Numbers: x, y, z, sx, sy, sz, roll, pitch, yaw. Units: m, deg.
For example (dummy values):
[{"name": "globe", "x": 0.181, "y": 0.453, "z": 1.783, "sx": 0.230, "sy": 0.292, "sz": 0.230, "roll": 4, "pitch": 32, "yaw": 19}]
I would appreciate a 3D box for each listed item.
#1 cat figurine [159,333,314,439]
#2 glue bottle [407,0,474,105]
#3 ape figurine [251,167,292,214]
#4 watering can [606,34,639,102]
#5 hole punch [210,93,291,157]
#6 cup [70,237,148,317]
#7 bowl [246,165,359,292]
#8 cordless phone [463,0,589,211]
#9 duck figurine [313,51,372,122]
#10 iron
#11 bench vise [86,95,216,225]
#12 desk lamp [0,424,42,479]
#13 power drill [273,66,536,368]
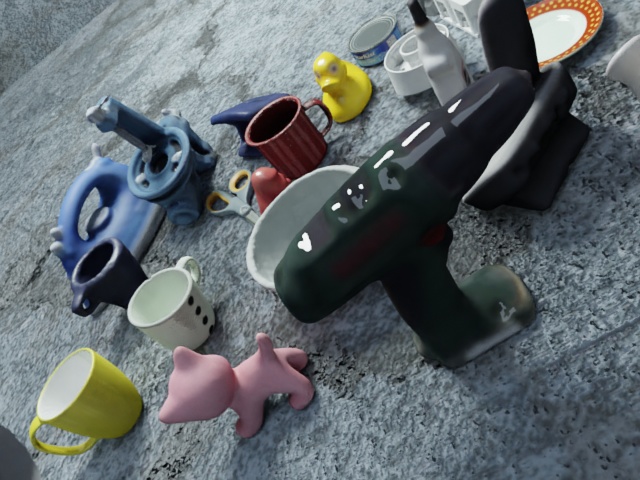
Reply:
[{"name": "cat figurine", "x": -0.087, "y": 0.134, "z": 0.549, "sx": 0.127, "sy": 0.118, "sz": 0.067, "roll": -34, "pitch": 39, "yaw": 10}, {"name": "glue bottle", "x": 0.134, "y": -0.185, "z": 0.616, "sx": 0.037, "sy": 0.174, "sz": 0.078, "roll": -20, "pitch": 44, "yaw": 25}, {"name": "ape figurine", "x": -0.050, "y": -0.053, "z": 0.714, "sx": 0.076, "sy": 0.092, "sz": 0.078, "roll": -18, "pitch": 44, "yaw": 27}, {"name": "watering can", "x": 0.277, "y": -0.094, "z": 0.393, "sx": 0.172, "sy": 0.195, "sz": 0.101, "roll": 16, "pitch": 66, "yaw": 47}, {"name": "hole punch", "x": -0.100, "y": -0.191, "z": 0.885, "sx": 0.108, "sy": 0.091, "sz": 0.101, "roll": 4, "pitch": 57, "yaw": 42}, {"name": "cup", "x": -0.285, "y": 0.068, "z": 0.797, "sx": 0.091, "sy": 0.095, "sz": 0.118, "roll": -11, "pitch": 48, "yaw": 33}, {"name": "bowl", "x": 0.006, "y": 0.002, "z": 0.628, "sx": 0.167, "sy": 0.075, "sz": 0.167, "roll": -23, "pitch": 42, "yaw": 23}, {"name": "cordless phone", "x": 0.166, "y": -0.126, "z": 0.525, "sx": 0.093, "sy": 0.186, "sz": 0.148, "roll": 9, "pitch": 60, "yaw": 44}, {"name": "duck figurine", "x": 0.024, "y": -0.232, "z": 0.823, "sx": 0.077, "sy": 0.086, "sz": 0.104, "roll": -18, "pitch": 44, "yaw": 27}, {"name": "iron", "x": -0.350, "y": -0.025, "z": 0.900, "sx": 0.118, "sy": 0.142, "sz": 0.258, "roll": -12, "pitch": 47, "yaw": 32}, {"name": "bench vise", "x": -0.263, "y": -0.146, "z": 0.876, "sx": 0.121, "sy": 0.220, "sz": 0.207, "roll": -37, "pitch": 39, "yaw": 6}, {"name": "desk lamp", "x": -0.317, "y": 0.286, "z": 0.525, "sx": 0.203, "sy": 0.214, "sz": 0.117, "roll": -41, "pitch": 39, "yaw": 1}, {"name": "power drill", "x": 0.089, "y": 0.006, "z": 0.447, "sx": 0.229, "sy": 0.209, "sz": 0.075, "roll": -35, "pitch": 39, "yaw": 9}]
